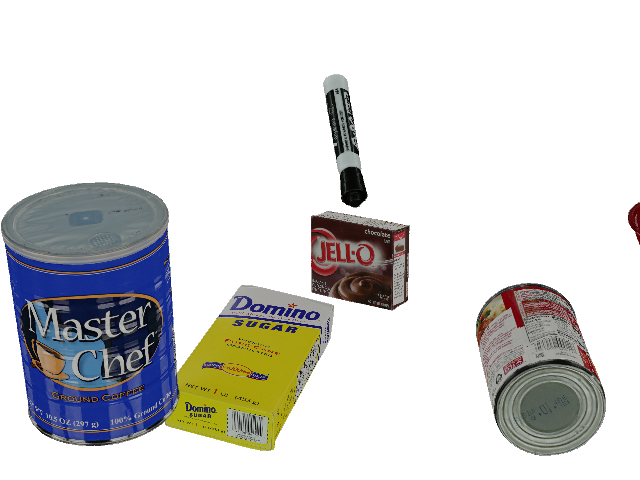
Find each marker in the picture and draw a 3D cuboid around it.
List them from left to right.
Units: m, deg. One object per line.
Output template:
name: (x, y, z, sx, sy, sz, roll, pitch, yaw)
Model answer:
marker: (0.018, -0.074, 0.788, 0.020, 0.121, 0.020, -5, -36, -4)

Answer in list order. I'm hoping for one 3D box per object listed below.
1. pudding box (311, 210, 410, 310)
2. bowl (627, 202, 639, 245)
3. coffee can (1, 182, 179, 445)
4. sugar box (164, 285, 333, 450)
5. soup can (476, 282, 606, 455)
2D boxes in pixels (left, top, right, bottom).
pudding box: (0.042, 0.020, 1.171, 0.114, 0.090, 0.039, 10, 19, 33)
bowl: (0.410, 0.005, 1.146, 0.162, 0.055, 0.162, -1, 26, 0)
coffee can: (-0.147, 0.046, 0.695, 0.103, 0.140, 0.103, 0, 27, 0)
sugar box: (-0.056, 0.102, 0.911, 0.093, 0.048, 0.176, 12, 32, 11)
soup can: (0.138, 0.079, 0.676, 0.068, 0.068, 0.102, 0, 24, 2)
